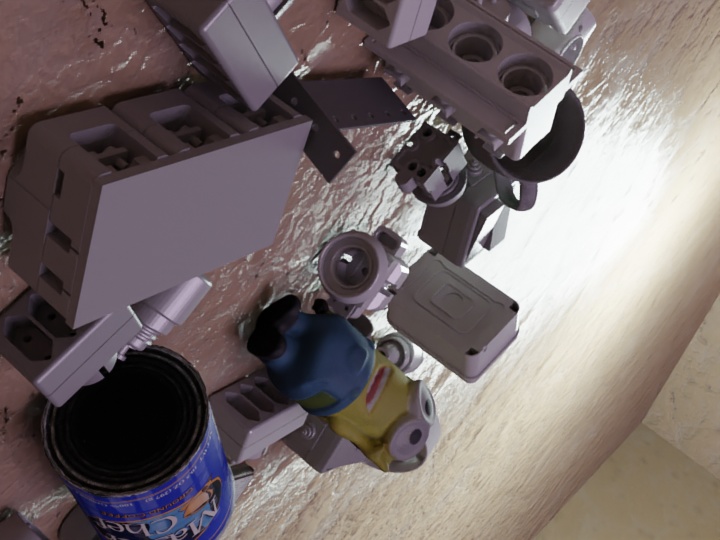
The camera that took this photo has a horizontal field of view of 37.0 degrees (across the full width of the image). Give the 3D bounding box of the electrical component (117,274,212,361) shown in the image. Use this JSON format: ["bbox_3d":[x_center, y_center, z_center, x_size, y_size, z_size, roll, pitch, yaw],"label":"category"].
[{"bbox_3d":[-0.126,0.021,0.661,0.078,0.040,0.040,-52,158,-3],"label":"electrical component"}]

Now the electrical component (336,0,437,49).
[{"bbox_3d":[0.034,-0.189,0.651,0.076,0.047,0.083,-30,149,-41],"label":"electrical component"}]

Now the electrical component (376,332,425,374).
[{"bbox_3d":[0.035,0.083,1.066,0.043,0.043,0.062,-59,156,16],"label":"electrical component"}]

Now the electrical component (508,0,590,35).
[{"bbox_3d":[0.148,-0.234,0.788,0.096,0.062,0.061,-55,158,5],"label":"electrical component"}]

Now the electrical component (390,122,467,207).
[{"bbox_3d":[0.059,-0.081,0.866,0.066,0.048,0.055,-50,150,-7],"label":"electrical component"}]

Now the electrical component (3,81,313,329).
[{"bbox_3d":[-0.106,-0.044,0.573,0.150,0.062,0.089,-26,146,-48],"label":"electrical component"}]

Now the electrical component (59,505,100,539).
[{"bbox_3d":[-0.188,0.196,0.793,0.055,0.047,0.055,-42,156,-24],"label":"electrical component"}]

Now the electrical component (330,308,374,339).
[{"bbox_3d":[-0.022,0.076,0.943,0.043,0.043,0.081,-23,144,-51],"label":"electrical component"}]

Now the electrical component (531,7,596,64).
[{"bbox_3d":[0.161,-0.182,0.915,0.077,0.044,0.079,-50,158,-6],"label":"electrical component"}]

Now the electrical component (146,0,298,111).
[{"bbox_3d":[-0.058,-0.138,0.547,0.075,0.047,0.083,-50,158,-7],"label":"electrical component"}]

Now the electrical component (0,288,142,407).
[{"bbox_3d":[-0.162,0.042,0.612,0.065,0.047,0.076,-46,157,-17],"label":"electrical component"}]

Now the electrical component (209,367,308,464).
[{"bbox_3d":[-0.089,0.130,0.886,0.083,0.047,0.075,-25,145,-49],"label":"electrical component"}]

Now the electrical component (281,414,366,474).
[{"bbox_3d":[-0.024,0.153,1.030,0.061,0.061,0.096,-60,157,17],"label":"electrical component"}]

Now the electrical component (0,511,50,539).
[{"bbox_3d":[-0.236,0.209,0.719,0.077,0.044,0.079,-46,157,-16],"label":"electrical component"}]

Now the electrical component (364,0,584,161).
[{"bbox_3d":[0.074,-0.132,0.716,0.079,0.121,0.063,-43,159,-24],"label":"electrical component"}]

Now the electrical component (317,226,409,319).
[{"bbox_3d":[0.000,0.000,0.855,0.078,0.058,0.057,-55,160,6],"label":"electrical component"}]

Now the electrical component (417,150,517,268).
[{"bbox_3d":[0.099,-0.058,0.958,0.062,0.061,0.096,-37,153,-34],"label":"electrical component"}]

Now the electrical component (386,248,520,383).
[{"bbox_3d":[0.088,0.044,1.018,0.078,0.113,0.057,-43,153,-22],"label":"electrical component"}]

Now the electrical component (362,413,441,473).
[{"bbox_3d":[0.032,0.164,1.115,0.064,0.099,0.099,-42,157,-40],"label":"electrical component"}]

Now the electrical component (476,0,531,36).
[{"bbox_3d":[0.088,-0.175,0.783,0.077,0.043,0.079,-40,154,-29],"label":"electrical component"}]
